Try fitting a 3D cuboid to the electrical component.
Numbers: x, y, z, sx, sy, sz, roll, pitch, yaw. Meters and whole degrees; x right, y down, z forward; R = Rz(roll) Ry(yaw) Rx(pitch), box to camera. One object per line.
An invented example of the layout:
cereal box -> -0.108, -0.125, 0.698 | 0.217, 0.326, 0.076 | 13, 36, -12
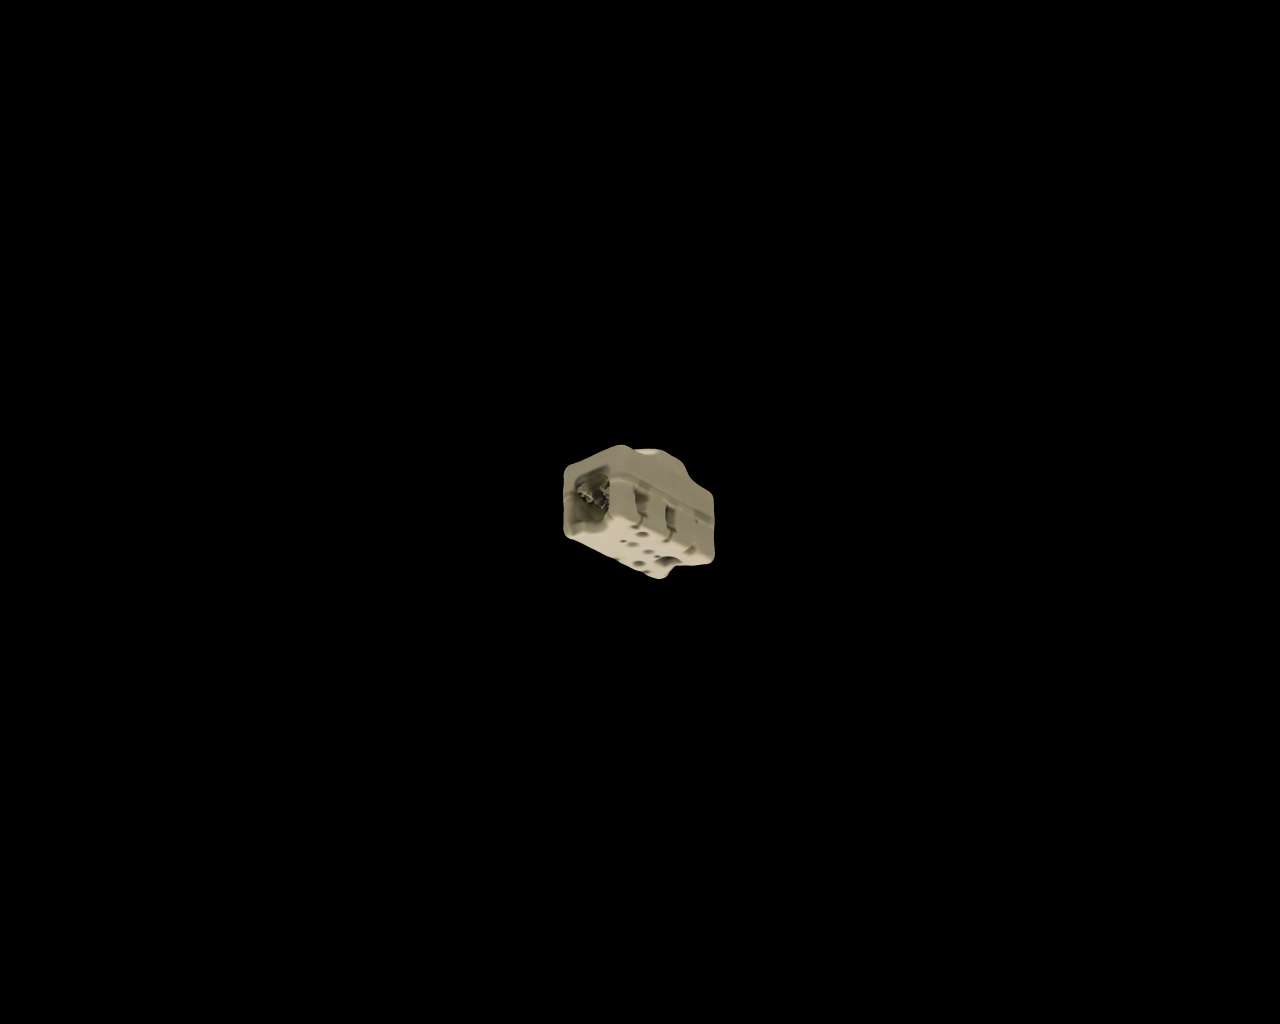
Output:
electrical component -> 0.001, -0.003, 0.650 | 0.050, 0.056, 0.089 | -21, -33, 36
